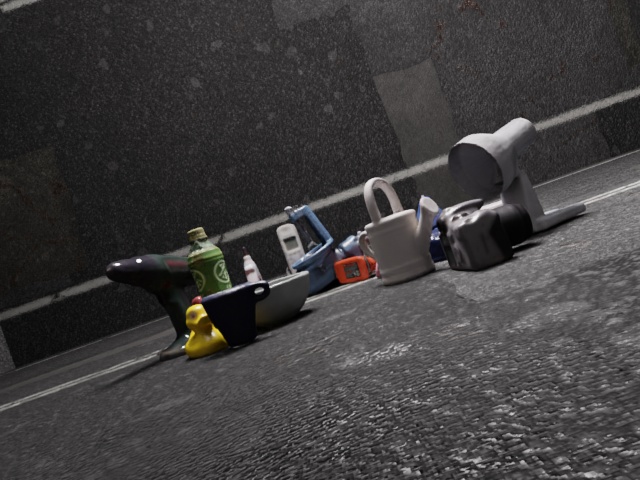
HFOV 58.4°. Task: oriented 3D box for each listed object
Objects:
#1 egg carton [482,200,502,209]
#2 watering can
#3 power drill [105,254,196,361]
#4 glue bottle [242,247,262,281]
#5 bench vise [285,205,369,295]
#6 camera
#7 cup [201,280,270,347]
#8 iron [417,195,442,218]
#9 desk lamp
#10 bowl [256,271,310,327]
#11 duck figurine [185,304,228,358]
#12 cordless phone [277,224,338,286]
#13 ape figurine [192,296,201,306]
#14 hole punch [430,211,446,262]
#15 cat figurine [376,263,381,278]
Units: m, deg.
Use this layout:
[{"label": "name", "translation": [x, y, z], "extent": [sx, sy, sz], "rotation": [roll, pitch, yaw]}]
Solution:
[{"label": "egg carton", "translation": [0.387, -0.047, 1.242], "extent": [0.150, 0.069, 0.107], "rotation": [-19, 0, 22]}, {"label": "watering can", "translation": [0.140, -0.025, 1.050], "extent": [0.172, 0.194, 0.101], "rotation": [-19, 1, 19]}, {"label": "power drill", "translation": [-0.300, 0.123, 1.130], "extent": [0.075, 0.208, 0.230], "rotation": [-19, 0, 27]}, {"label": "glue bottle", "translation": [-0.195, 0.102, 1.668], "extent": [0.037, 0.173, 0.078], "rotation": [-19, 1, 1]}, {"label": "bench vise", "translation": [0.007, 0.007, 1.396], "extent": [0.208, 0.220, 0.121], "rotation": [-20, 1, -32]}, {"label": "camera", "translation": [0.265, -0.020, 0.908], "extent": [0.137, 0.101, 0.143], "rotation": [-19, 0, -4]}, {"label": "cup", "translation": [-0.128, 0.123, 0.949], "extent": [0.117, 0.095, 0.092], "rotation": [-19, 0, 7]}, {"label": "iron", "translation": [0.313, -0.061, 1.603], "extent": [0.118, 0.141, 0.258], "rotation": [-19, 0, 8]}, {"label": "desk lamp", "translation": [0.360, -0.113, 1.068], "extent": [0.204, 0.213, 0.117], "rotation": [-20, 1, -28]}, {"label": "bowl", "translation": [-0.088, 0.119, 1.078], "extent": [0.167, 0.075, 0.167], "rotation": [-19, 0, 0]}, {"label": "duck figurine", "translation": [-0.207, 0.155, 1.003], "extent": [0.078, 0.086, 0.104], "rotation": [-20, 0, -29]}, {"label": "cordless phone", "translation": [-0.025, 0.037, 1.460], "extent": [0.148, 0.185, 0.094], "rotation": [-20, 1, -12]}, {"label": "ape figurine", "translation": [-0.250, 0.166, 1.245], "extent": [0.078, 0.092, 0.076], "rotation": [-20, 0, -23]}, {"label": "hole punch", "translation": [0.256, -0.012, 1.160], "extent": [0.108, 0.091, 0.101], "rotation": [-19, 0, 32]}, {"label": "cat figurine", "translation": [0.148, 0.012, 1.255], "extent": [0.067, 0.118, 0.128], "rotation": [-19, 0, 21]}]
